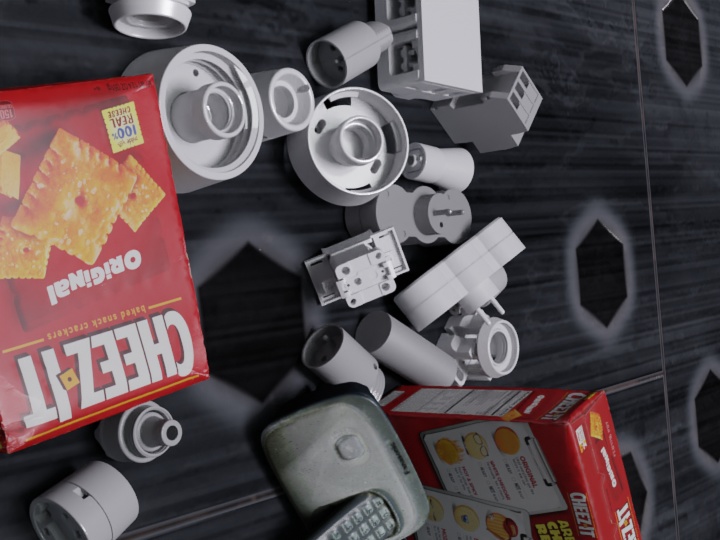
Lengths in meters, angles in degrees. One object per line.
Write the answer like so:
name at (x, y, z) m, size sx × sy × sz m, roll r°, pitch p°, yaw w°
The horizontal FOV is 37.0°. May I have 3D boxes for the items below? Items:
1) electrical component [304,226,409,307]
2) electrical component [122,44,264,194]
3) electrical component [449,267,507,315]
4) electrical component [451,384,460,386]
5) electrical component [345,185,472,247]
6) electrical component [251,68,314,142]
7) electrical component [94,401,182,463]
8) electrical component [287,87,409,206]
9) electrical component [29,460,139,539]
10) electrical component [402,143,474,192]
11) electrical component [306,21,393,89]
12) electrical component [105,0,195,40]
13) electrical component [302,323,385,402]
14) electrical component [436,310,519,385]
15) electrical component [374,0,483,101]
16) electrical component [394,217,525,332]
electrical component at (0.000, 0.000, 0.897) m, size 0.081 × 0.064 × 0.042 m, roll -23°, pitch 109°, yaw -4°
electrical component at (-0.118, -0.113, 0.787) m, size 0.108 × 0.060 × 0.108 m, roll 5°, pitch 83°, yaw -48°
electrical component at (0.111, 0.019, 1.047) m, size 0.078 × 0.040 × 0.040 m, roll -41°, pitch 116°, yaw -42°
electrical component at (0.107, 0.136, 1.030) m, size 0.081 × 0.043 × 0.043 m, roll 23°, pitch 70°, yaw -45°
electrical component at (0.059, -0.049, 0.969) m, size 0.138 × 0.074 × 0.052 m, roll -1°, pitch 87°, yaw -48°
electrical component at (-0.070, -0.131, 0.852) m, size 0.055 × 0.047 × 0.055 m, roll 5°, pitch 83°, yaw -48°
electrical component at (-0.148, 0.110, 0.733) m, size 0.043 × 0.062 × 0.043 m, roll 6°, pitch 82°, yaw -48°
electrical component at (-0.010, -0.103, 0.898) m, size 0.099 × 0.064 × 0.099 m, roll 3°, pitch 83°, yaw -23°
electrical component at (-0.179, 0.158, 0.702) m, size 0.047 × 0.055 × 0.055 m, roll -39°, pitch 115°, yaw -47°
electrical component at (0.070, -0.098, 1.011) m, size 0.065 × 0.044 × 0.044 m, roll 7°, pitch 82°, yaw -43°
electrical component at (-0.005, -0.192, 0.932) m, size 0.081 × 0.043 × 0.043 m, roll -39°, pitch 115°, yaw -43°
electrical component at (-0.149, -0.199, 0.763) m, size 0.078 × 0.058 × 0.057 m, roll 8°, pitch 79°, yaw -48°
electrical component at (-0.008, 0.085, 0.906) m, size 0.081 × 0.043 × 0.043 m, roll 45°, pitch 56°, yaw -36°
electrical component at (0.115, 0.074, 1.034) m, size 0.058 × 0.057 × 0.078 m, roll 52°, pitch 52°, yaw -32°
electrical component at (0.059, -0.238, 0.995) m, size 0.089 × 0.062 × 0.150 m, roll 0°, pitch 87°, yaw -48°
electrical component at (0.104, 0.017, 0.993) m, size 0.138 × 0.052 × 0.073 m, roll -36°, pitch 86°, yaw -27°
